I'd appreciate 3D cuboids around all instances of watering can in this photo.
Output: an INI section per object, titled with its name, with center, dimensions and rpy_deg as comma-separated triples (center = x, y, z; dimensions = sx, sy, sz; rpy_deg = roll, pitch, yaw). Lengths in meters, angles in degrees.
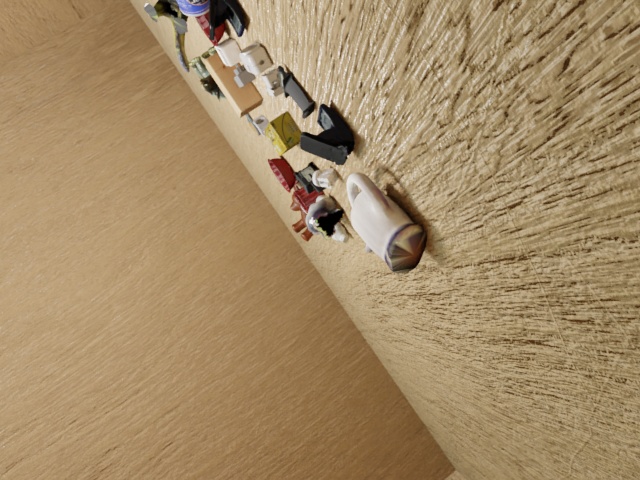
[watering can]
center = 0.145, -0.012, 1.164
dimensions = 0.104, 0.228, 0.340
rpy_deg = -34, -35, -8

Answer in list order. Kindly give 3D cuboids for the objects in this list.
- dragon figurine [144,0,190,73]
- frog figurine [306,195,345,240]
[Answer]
[dragon figurine]
center = -0.440, -0.746, 1.570
dimensions = 0.122, 0.249, 0.400
rpy_deg = 2, -37, 5
[frog figurine]
center = 0.005, -0.086, 1.710
dimensions = 0.123, 0.135, 0.162
rpy_deg = -1, 23, -15
